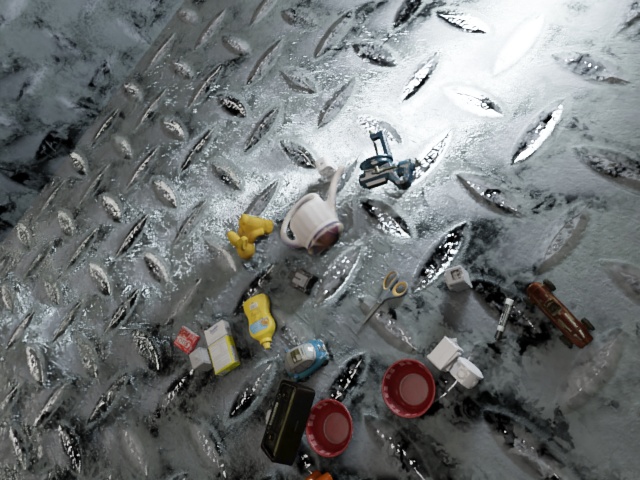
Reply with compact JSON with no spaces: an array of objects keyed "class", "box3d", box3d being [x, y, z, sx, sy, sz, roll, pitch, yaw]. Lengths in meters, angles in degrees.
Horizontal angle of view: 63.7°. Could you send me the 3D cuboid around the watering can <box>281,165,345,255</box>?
[{"class":"watering can","box3d":[0.006,-0.091,1.817,0.346,0.103,0.228,-45,56,8]}]
